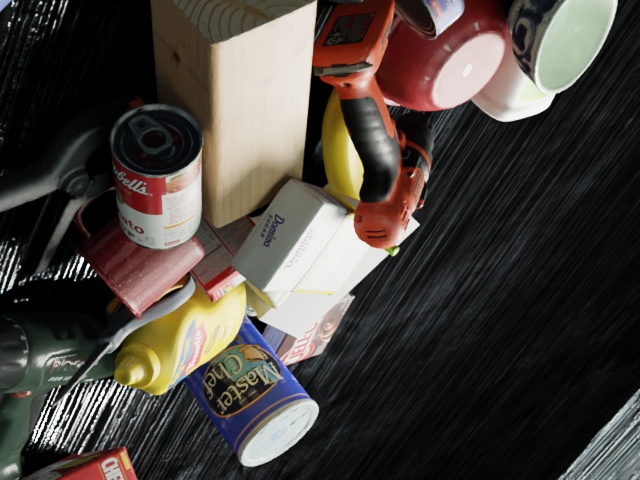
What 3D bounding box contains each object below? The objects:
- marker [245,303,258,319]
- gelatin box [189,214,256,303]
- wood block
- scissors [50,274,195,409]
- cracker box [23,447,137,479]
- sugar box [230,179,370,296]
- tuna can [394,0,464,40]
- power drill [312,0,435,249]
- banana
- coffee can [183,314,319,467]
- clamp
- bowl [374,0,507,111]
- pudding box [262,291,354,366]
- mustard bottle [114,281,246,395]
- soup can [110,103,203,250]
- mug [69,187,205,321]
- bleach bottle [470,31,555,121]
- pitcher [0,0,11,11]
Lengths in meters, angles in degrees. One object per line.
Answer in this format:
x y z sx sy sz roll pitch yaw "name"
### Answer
-0.086 0.070 1.168 0.020 0.020 0.121 -45 153 8 "marker"
-0.095 0.001 0.975 0.073 0.089 0.030 -36 156 -10 "gelatin box"
-0.069 -0.117 0.830 0.090 0.091 0.206 -29 151 -23 "wood block"
-0.164 0.079 0.930 0.096 0.201 0.016 -18 111 11 "scissors"
-0.305 0.285 1.072 0.213 0.072 0.164 -21 179 -33 "cracker box"
-0.006 0.001 0.954 0.093 0.048 0.176 -55 159 8 "sugar box"
0.080 -0.211 0.888 0.033 0.086 0.086 -40 153 -5 "tuna can"
0.055 -0.113 0.932 0.184 0.057 0.187 -69 147 -49 "power drill"
0.033 -0.076 1.035 0.037 0.070 0.198 -48 133 -40 "banana"
-0.083 0.162 1.175 0.102 0.140 0.103 -31 152 -19 "coffee can"
-0.202 -0.050 0.817 0.171 0.039 0.120 -49 158 2 "clamp"
0.127 -0.179 1.030 0.162 0.055 0.162 -30 151 -19 "bowl"
-0.021 0.102 1.278 0.089 0.039 0.114 -15 144 -40 "pudding box"
-0.139 0.096 1.024 0.191 0.058 0.096 -34 150 -63 "mustard bottle"
-0.124 -0.046 0.819 0.068 0.068 0.102 -29 154 -23 "soup can"
-0.160 0.000 0.907 0.081 0.093 0.117 -42 117 -9 "mug"
0.239 -0.242 1.076 0.102 0.068 0.251 -19 143 -39 "bleach bottle"
-0.147 -0.209 0.548 0.243 0.149 0.145 -44 -176 14 "pitcher"
